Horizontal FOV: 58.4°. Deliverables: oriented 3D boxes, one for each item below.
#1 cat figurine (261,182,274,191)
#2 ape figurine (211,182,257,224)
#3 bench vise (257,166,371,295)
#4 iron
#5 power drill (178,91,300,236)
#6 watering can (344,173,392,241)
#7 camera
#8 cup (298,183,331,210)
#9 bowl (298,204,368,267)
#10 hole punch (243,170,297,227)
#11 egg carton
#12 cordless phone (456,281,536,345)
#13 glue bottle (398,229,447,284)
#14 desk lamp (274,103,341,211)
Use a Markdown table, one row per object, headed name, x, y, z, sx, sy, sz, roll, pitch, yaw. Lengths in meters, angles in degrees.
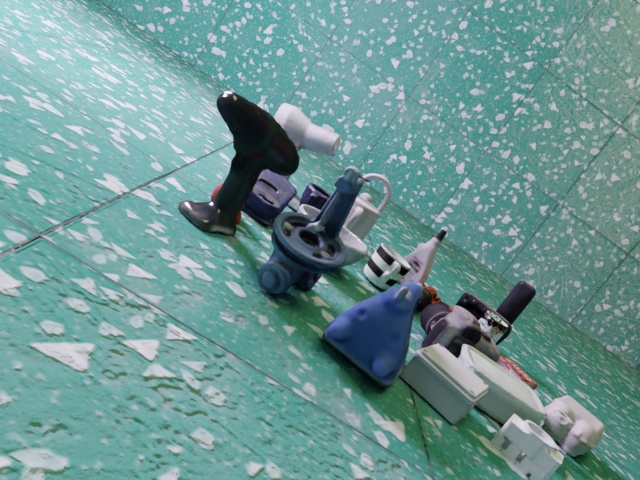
| name | x | y | z | sx | sy | sz | roll | pitch | yaw |
| --- | --- | --- | --- | --- | --- | --- | --- | --- | --- |
| cat figurine | -0.131 | -0.160 | 1.293 | 0.067 | 0.117 | 0.128 | 43 | 15 | 34 |
| ape figurine | -0.148 | -0.088 | 1.039 | 0.076 | 0.092 | 0.078 | 37 | 12 | 7 |
| bench vise | -0.003 | -0.024 | 0.886 | 0.121 | 0.219 | 0.207 | 34 | 12 | -6 |
| iron | 0.107 | 0.114 | 0.845 | 0.118 | 0.141 | 0.259 | 38 | 13 | 14 |
| power drill | -0.130 | -0.114 | 0.912 | 0.075 | 0.208 | 0.230 | 41 | 14 | 24 |
| watering can | 0.099 | -0.079 | 1.416 | 0.101 | 0.194 | 0.172 | 30 | 13 | -22 |
| camera | 0.262 | 0.178 | 1.107 | 0.143 | 0.100 | 0.136 | 30 | 13 | -23 |
| cup | -0.017 | -0.069 | 1.305 | 0.091 | 0.095 | 0.118 | 38 | 13 | 11 |
| bowl | 0.011 | 0.004 | 1.154 | 0.167 | 0.074 | 0.167 | 33 | 13 | -8 |
| hole punch | -0.111 | -0.092 | 1.156 | 0.108 | 0.091 | 0.101 | 36 | 12 | 2 |
| egg carton | 0.483 | 0.356 | 1.101 | 0.107 | 0.069 | 0.151 | 42 | 14 | 29 |
| cordless phone | 0.432 | 0.160 | 1.425 | 0.147 | 0.185 | 0.094 | 39 | 13 | 16 |
| glue bottle | 0.255 | 0.045 | 1.416 | 0.078 | 0.173 | 0.037 | 41 | 14 | 24 |
| desk lamp | -0.058 | -0.209 | 1.442 | 0.203 | 0.213 | 0.118 | 36 | 12 | 6 |
